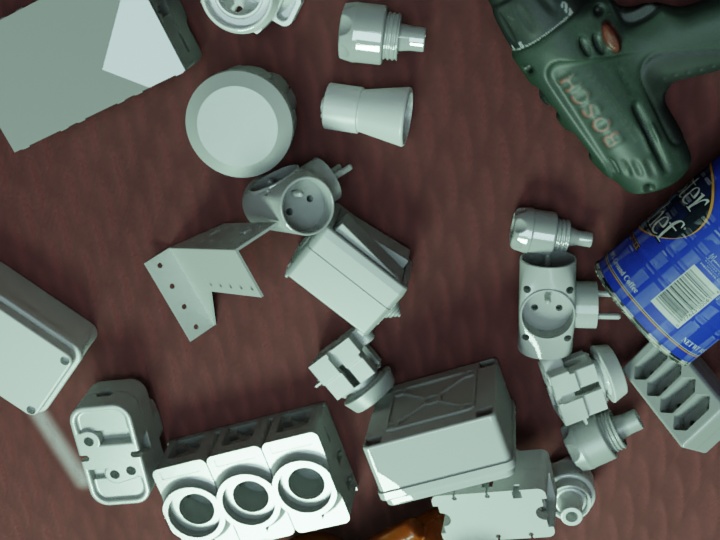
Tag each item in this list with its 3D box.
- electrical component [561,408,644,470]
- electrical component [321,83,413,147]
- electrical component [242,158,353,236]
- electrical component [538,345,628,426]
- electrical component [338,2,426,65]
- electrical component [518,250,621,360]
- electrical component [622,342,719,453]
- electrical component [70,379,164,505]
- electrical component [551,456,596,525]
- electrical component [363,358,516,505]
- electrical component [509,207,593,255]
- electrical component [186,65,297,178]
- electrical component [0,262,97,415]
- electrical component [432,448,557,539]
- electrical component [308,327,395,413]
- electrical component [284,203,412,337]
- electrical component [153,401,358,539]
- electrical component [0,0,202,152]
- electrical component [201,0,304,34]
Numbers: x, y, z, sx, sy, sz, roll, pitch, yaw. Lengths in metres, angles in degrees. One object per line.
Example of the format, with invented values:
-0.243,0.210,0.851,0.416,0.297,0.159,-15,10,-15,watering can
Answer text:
0.199,0.134,0.876,0.062,0.043,0.043,-28,106,16,electrical component
0.004,-0.118,0.802,0.065,0.044,0.044,9,113,9,electrical component
-0.041,-0.060,0.817,0.079,0.077,0.044,-34,110,-20,electrical component
0.178,0.088,0.853,0.055,0.048,0.066,-21,107,0,electrical component
0.016,-0.170,0.778,0.062,0.043,0.043,7,112,3,electrical component
0.163,0.027,0.837,0.079,0.044,0.077,1,111,7,electrical component
0.263,0.098,0.842,0.076,0.083,0.047,19,120,-42,electrical component
-0.205,0.144,0.921,0.054,0.059,0.095,-6,111,10,electrical component
0.173,0.186,0.890,0.043,0.062,0.043,3,112,6,electrical component
0.066,0.126,0.855,0.109,0.108,0.056,-17,106,13,electrical component
0.147,-0.028,0.823,0.061,0.035,0.035,9,112,1,electrical component
-0.087,-0.114,0.809,0.080,0.051,0.080,2,112,6,electrical component
-0.290,0.057,0.899,0.113,0.057,0.078,36,111,-7,electrical component
0.109,0.177,0.859,0.089,0.055,0.050,-8,118,18,electrical component
-0.004,0.083,0.880,0.066,0.048,0.055,-38,95,18,electrical component
0.000,0.000,0.837,0.096,0.061,0.061,38,111,-8,electrical component
-0.089,0.182,0.921,0.150,0.061,0.089,-15,109,13,electrical component
-0.206,-0.163,0.798,0.150,0.061,0.089,-22,107,15,electrical component
-0.083,-0.201,0.770,0.078,0.057,0.058,28,112,-5,electrical component
